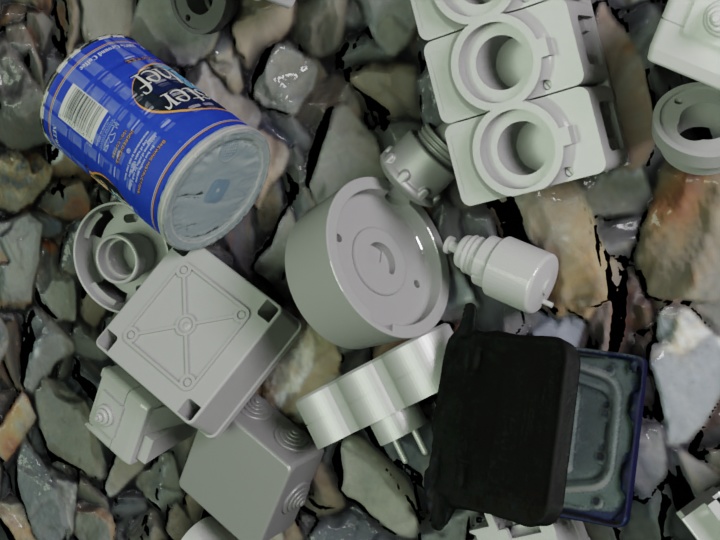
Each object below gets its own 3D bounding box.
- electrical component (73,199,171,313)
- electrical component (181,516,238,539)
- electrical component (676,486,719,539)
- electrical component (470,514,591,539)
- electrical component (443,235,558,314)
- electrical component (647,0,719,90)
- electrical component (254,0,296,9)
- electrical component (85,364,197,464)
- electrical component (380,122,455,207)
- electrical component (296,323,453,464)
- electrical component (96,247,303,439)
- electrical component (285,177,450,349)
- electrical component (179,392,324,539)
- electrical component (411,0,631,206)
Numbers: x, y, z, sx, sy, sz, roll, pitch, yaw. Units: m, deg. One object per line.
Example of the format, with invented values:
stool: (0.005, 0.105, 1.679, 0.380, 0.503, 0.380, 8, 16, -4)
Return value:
electrical component: (-0.180, -0.013, 0.869, 0.099, 0.064, 0.099, 4, 101, 21)
electrical component: (-0.115, 0.256, 0.881, 0.077, 0.044, 0.079, 38, 120, 23)
electrical component: (0.240, 0.167, 0.590, 0.063, 0.079, 0.121, -38, 76, 5)
electrical component: (0.115, 0.178, 0.701, 0.064, 0.042, 0.081, -23, 87, 34)
electrical component: (0.088, -0.002, 0.679, 0.078, 0.040, 0.040, 25, 114, 29)
electrical component: (0.191, -0.118, 0.543, 0.062, 0.096, 0.061, 31, 117, 27)
electrical component: (-0.068, -0.234, 0.721, 0.100, 0.048, 0.099, 36, 106, 21)
electrical component: (-0.167, 0.109, 0.852, 0.061, 0.096, 0.061, 36, 119, 24)
electrical component: (0.047, -0.075, 0.691, 0.062, 0.048, 0.048, -45, 73, 16)
electrical component: (0.022, 0.097, 0.741, 0.138, 0.052, 0.073, -31, 82, 36)
electrical component: (-0.118, 0.049, 0.798, 0.109, 0.056, 0.108, 35, 83, 24)
electrical component: (0.000, 0.000, 0.704, 0.060, 0.108, 0.108, -24, 86, 43)
electrical component: (-0.083, 0.152, 0.832, 0.100, 0.048, 0.099, 35, 119, 24)
electrical component: (0.091, -0.121, 0.630, 0.089, 0.062, 0.150, -13, 93, 30)
